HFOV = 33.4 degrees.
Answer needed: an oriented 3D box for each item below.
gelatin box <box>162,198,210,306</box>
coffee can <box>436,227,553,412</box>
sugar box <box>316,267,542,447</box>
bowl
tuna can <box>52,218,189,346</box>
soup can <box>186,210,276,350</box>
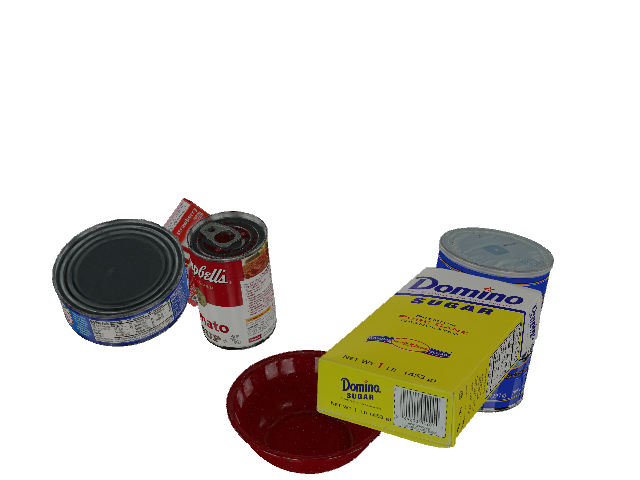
[{"bbox_3d":[-0.136,0.013,1.109,0.073,0.089,0.030,37,-4,-31],"label":"gelatin box"},{"bbox_3d":[0.149,0.071,0.980,0.103,0.140,0.103,7,21,-3],"label":"coffee can"},{"bbox_3d":[0.078,0.071,0.717,0.093,0.048,0.176,13,26,25],"label":"sugar box"},{"bbox_3d":[-0.011,0.179,1.056,0.162,0.055,0.162,0,33,0],"label":"bowl"},{"bbox_3d":[-0.129,0.027,0.698,0.086,0.086,0.034,0,-44,4],"label":"tuna can"},{"bbox_3d":[-0.075,0.035,0.917,0.068,0.102,0.068,-3,37,2],"label":"soup can"}]
